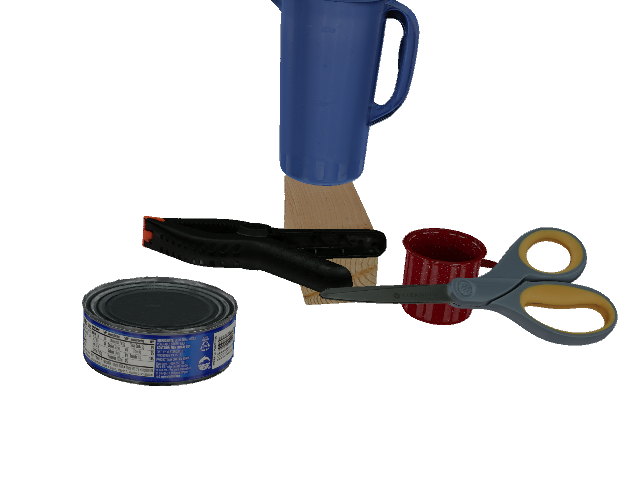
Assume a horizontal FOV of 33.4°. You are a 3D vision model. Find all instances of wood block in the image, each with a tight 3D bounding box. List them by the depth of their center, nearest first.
[{"bbox_3d":[0.010,-0.007,1.381,0.090,0.090,0.206,-3,27,-9],"label":"wood block"}]

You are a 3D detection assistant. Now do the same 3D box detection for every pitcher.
[{"bbox_3d":[0.020,-0.194,1.311,0.144,0.243,0.149,-9,29,-27],"label":"pitcher"}]

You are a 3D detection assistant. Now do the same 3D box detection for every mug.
[{"bbox_3d":[0.146,0.043,1.192,0.117,0.081,0.093,7,25,4],"label":"mug"}]

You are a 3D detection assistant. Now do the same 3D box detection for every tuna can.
[{"bbox_3d":[-0.090,0.050,0.598,0.086,0.034,0.086,4,16,-1],"label":"tuna can"}]

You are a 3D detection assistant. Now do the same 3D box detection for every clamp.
[{"bbox_3d":[-0.053,0.008,0.896,0.210,0.036,0.164,6,12,5],"label":"clamp"}]

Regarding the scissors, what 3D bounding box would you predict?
[{"bbox_3d":[0.102,0.020,0.714,0.201,0.096,0.016,13,-35,-6],"label":"scissors"}]
